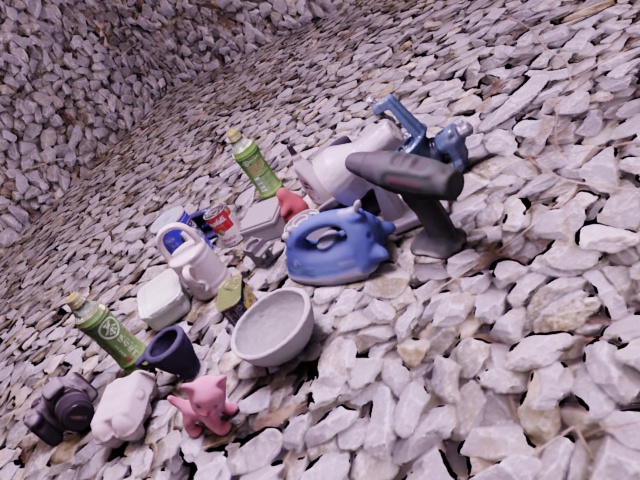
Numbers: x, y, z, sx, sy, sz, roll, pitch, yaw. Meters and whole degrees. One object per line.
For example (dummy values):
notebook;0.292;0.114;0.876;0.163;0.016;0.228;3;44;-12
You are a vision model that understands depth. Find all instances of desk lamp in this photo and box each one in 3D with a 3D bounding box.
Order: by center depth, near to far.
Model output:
desk lamp;0.118;-0.121;1.122;0.203;0.214;0.118;-23;31;19

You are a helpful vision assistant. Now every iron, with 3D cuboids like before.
iron;0.010;0.004;1.120;0.257;0.142;0.119;-15;34;30

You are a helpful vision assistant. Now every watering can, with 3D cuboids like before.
watering can;-0.303;0.037;1.331;0.101;0.194;0.172;-39;30;-9

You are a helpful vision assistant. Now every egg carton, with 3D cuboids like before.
egg carton;-0.373;0.325;1.105;0.107;0.070;0.150;-24;31;17

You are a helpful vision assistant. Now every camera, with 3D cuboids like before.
camera;-0.539;0.355;1.196;0.143;0.101;0.136;-47;32;-21

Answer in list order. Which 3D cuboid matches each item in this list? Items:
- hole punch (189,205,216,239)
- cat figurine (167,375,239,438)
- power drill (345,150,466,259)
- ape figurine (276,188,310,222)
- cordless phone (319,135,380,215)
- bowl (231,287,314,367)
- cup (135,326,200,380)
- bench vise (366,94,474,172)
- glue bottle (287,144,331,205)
hole punch;-0.322;-0.060;1.599;0.108;0.091;0.101;-23;31;19
cat figurine;-0.199;0.271;0.961;0.127;0.118;0.067;-16;34;29
power drill;0.163;-0.068;1.005;0.228;0.209;0.076;7;49;50
ape figurine;-0.073;-0.090;1.393;0.075;0.092;0.078;10;51;51
cordless phone;0.045;-0.126;1.232;0.147;0.185;0.094;-34;29;1
bowl;-0.072;0.168;1.029;0.167;0.075;0.167;-25;31;16
cup;-0.292;0.238;1.126;0.117;0.095;0.091;-33;29;3
bench vise;0.202;-0.228;1.190;0.207;0.220;0.121;-24;31;17
glue bottle;-0.032;-0.159;1.370;0.037;0.173;0.077;-46;32;-20
